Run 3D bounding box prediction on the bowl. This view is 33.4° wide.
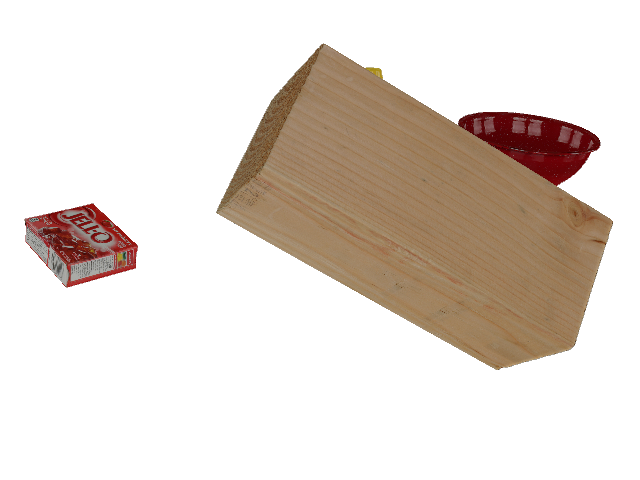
[{"bbox_3d":[0.234,-0.100,1.221,0.162,0.055,0.162,5,22,-2],"label":"bowl"}]

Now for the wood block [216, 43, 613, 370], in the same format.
[{"bbox_3d":[0.056,-0.014,0.638,0.206,0.090,0.090,29,-24,-13],"label":"wood block"}]

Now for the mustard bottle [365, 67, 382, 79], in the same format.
[{"bbox_3d":[0.048,-0.076,1.069,0.096,0.192,0.058,-8,19,-30],"label":"mustard bottle"}]

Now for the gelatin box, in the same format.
[{"bbox_3d":[-0.225,0.002,1.001,0.073,0.030,0.089,-16,40,-36],"label":"gelatin box"}]
